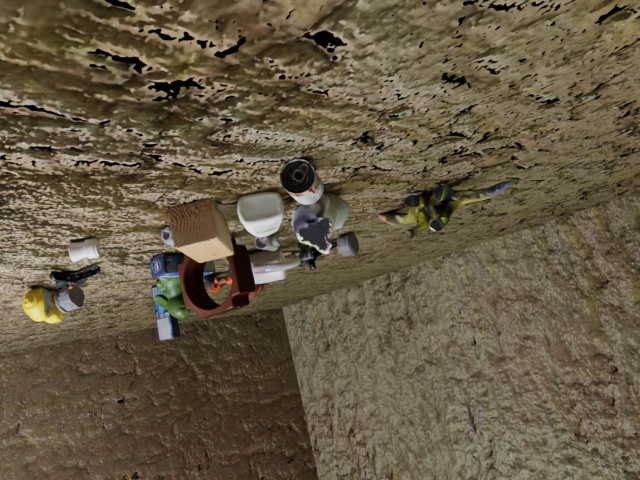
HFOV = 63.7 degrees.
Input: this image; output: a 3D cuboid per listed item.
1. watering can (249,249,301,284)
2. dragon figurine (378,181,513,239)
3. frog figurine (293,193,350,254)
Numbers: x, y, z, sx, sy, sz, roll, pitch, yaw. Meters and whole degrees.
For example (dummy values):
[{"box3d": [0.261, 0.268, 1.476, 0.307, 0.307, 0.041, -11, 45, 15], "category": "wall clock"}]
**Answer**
[{"box3d": [-0.174, 0.086, 1.739, 0.224, 0.104, 0.348, -9, -178, -1], "category": "watering can"}, {"box3d": [0.360, -0.108, 1.514, 0.408, 0.122, 0.245, -16, -174, 22], "category": "dragon figurine"}, {"box3d": [0.004, -0.061, 1.220, 0.122, 0.163, 0.134, -5, 128, 21], "category": "frog figurine"}]
